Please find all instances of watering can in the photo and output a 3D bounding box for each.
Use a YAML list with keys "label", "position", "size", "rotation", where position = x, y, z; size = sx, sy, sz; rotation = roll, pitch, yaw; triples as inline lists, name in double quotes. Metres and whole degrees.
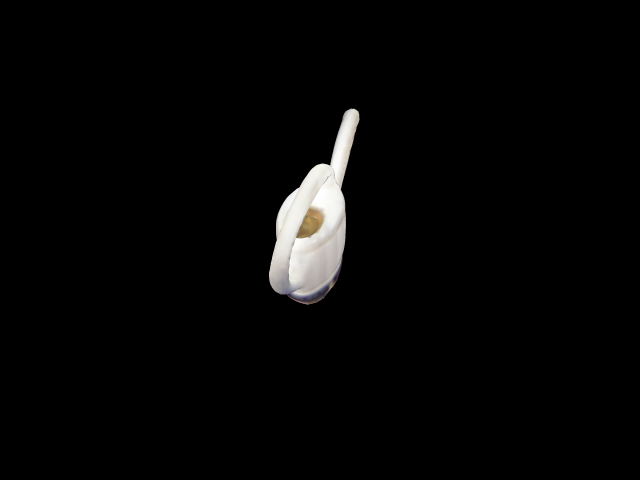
- label: "watering can"
  position: [0.003, -0.043, 0.850]
  size: [0.104, 0.355, 0.219]
  rotation: [17, -37, 13]
